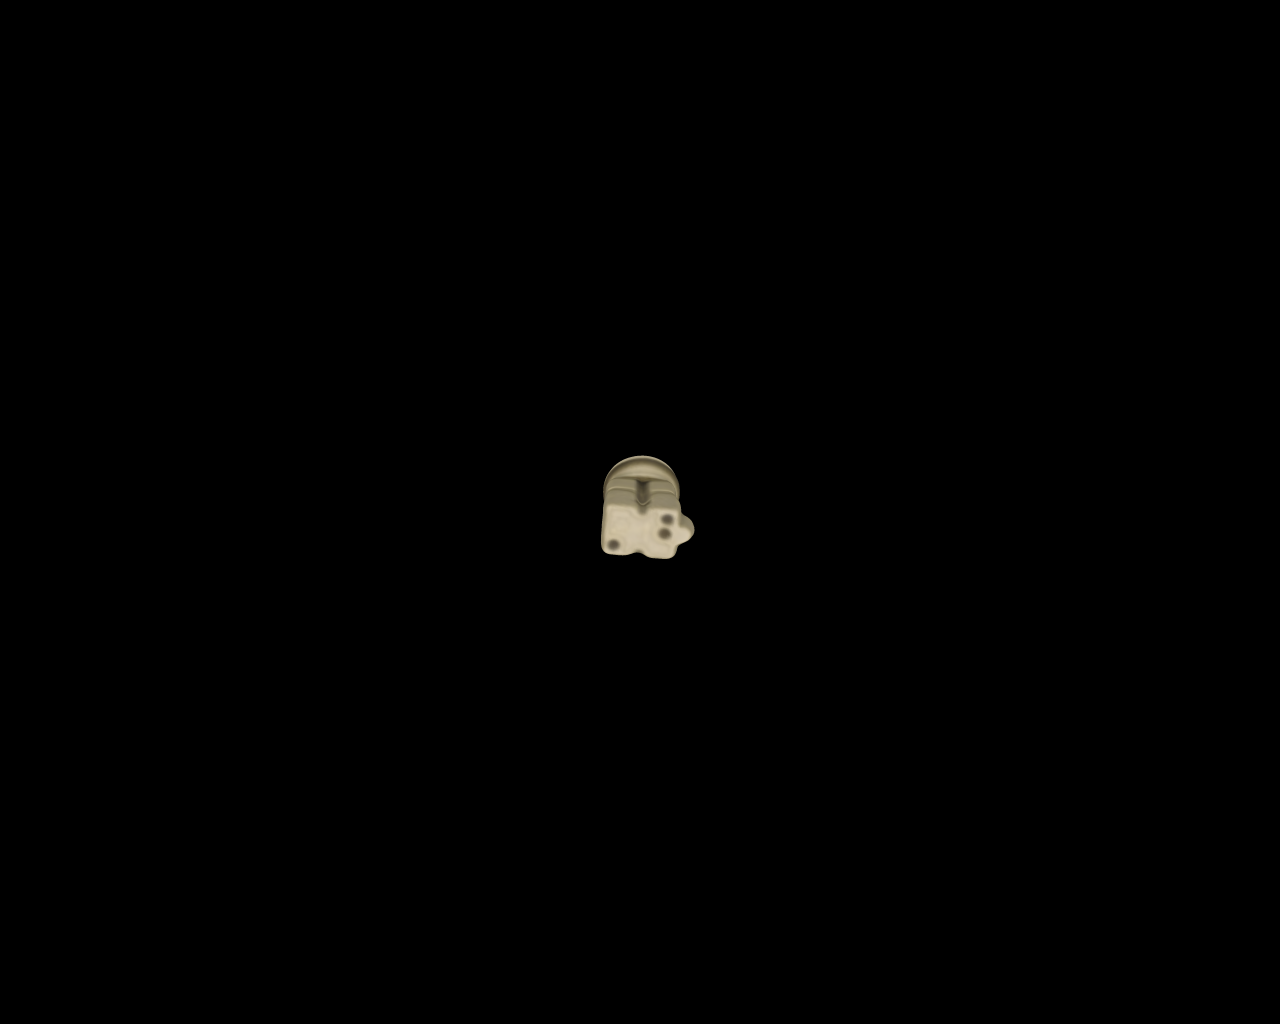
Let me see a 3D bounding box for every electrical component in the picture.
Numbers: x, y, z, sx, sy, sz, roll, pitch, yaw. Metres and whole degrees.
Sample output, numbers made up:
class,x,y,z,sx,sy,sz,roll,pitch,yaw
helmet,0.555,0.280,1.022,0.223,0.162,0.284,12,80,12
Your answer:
class,x,y,z,sx,sy,sz,roll,pitch,yaw
electrical component,0.001,-0.003,0.650,0.066,0.048,0.055,5,31,-3
